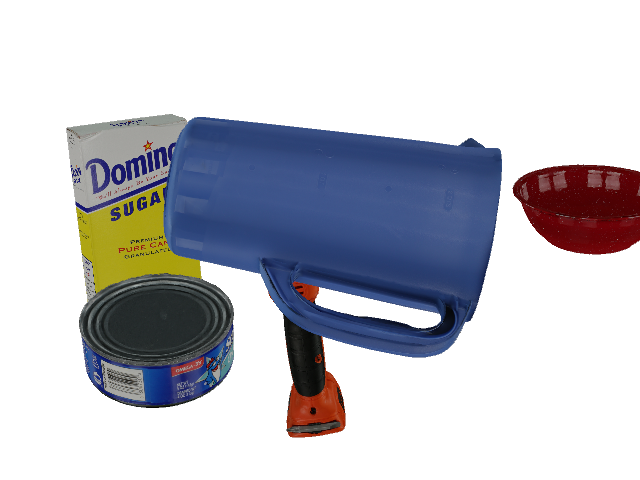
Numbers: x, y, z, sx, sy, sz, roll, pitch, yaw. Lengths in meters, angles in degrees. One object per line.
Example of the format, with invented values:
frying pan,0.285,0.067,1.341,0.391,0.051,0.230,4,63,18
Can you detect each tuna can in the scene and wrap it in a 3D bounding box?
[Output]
tuna can,-0.091,0.056,0.602,0.086,0.034,0.086,0,31,0

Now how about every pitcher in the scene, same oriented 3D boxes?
pitcher,0.008,-0.013,0.801,0.243,0.145,0.149,9,16,3

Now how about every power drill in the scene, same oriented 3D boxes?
power drill,-0.017,0.080,1.031,0.057,0.187,0.184,-8,17,4

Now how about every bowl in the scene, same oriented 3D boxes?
bowl,0.280,-0.028,1.106,0.162,0.055,0.162,-2,23,1

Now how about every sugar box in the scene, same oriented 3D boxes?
sugar box,-0.150,-0.010,0.880,0.093,0.176,0.048,-12,19,-25
